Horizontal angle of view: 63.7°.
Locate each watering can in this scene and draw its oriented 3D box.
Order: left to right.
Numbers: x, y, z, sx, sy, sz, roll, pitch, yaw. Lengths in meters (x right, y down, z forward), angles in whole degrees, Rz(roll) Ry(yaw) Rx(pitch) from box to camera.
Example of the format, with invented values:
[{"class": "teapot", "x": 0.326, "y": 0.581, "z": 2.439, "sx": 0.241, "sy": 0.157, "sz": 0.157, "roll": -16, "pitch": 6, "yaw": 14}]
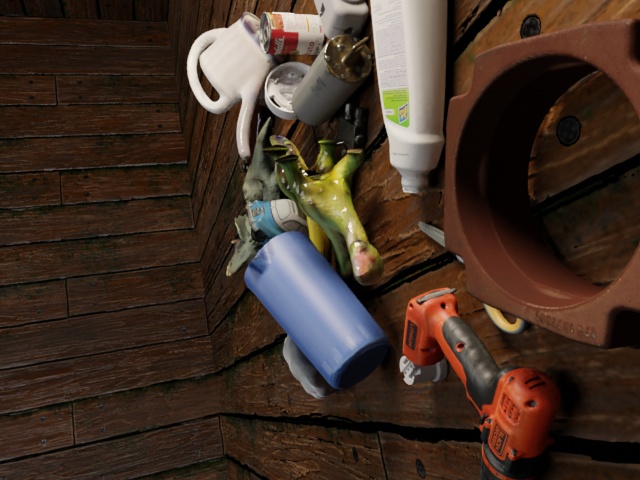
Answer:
[{"class": "watering can", "x": -0.167, "y": -0.350, "z": 1.112, "sx": 0.223, "sy": 0.103, "sz": 0.353, "roll": -39, "pitch": 64, "yaw": 13}]

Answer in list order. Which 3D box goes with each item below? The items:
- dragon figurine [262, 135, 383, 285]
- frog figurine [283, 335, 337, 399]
[{"class": "dragon figurine", "x": 0.003, "y": -0.042, "z": 0.830, "sx": 0.415, "sy": 0.122, "sz": 0.239, "roll": -134, "pitch": 27, "yaw": -67}, {"class": "frog figurine", "x": -0.018, "y": 0.229, "z": 0.951, "sx": 0.139, "sy": 0.123, "sz": 0.156, "roll": 48, "pitch": 132, "yaw": 27}]
